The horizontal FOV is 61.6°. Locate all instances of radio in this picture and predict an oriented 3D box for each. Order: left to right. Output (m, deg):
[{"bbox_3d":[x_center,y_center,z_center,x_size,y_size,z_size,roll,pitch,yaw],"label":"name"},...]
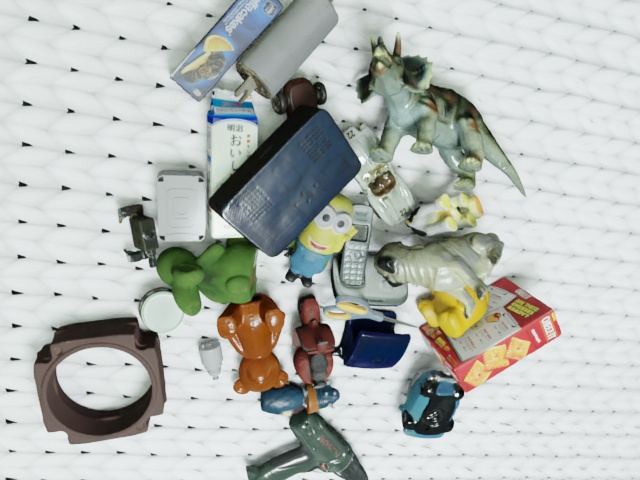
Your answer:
[{"bbox_3d":[-0.051,-0.091,0.858,0.229,0.073,0.131,-46,121,-6],"label":"radio"}]

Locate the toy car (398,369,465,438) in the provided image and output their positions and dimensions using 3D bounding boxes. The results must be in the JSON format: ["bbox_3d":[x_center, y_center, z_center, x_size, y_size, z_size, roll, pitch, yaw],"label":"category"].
[{"bbox_3d":[0.220,0.319,1.094,0.109,0.103,0.161,7,115,-14],"label":"toy car"}]

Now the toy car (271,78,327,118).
[{"bbox_3d":[-0.023,-0.173,0.917,0.089,0.053,0.201,-22,116,-23],"label":"toy car"}]

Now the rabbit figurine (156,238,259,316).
[{"bbox_3d":[-0.197,0.062,0.907,0.170,0.159,0.121,6,115,0],"label":"rabbit figurine"}]

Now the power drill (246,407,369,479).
[{"bbox_3d":[-0.030,0.468,1.091,0.207,0.086,0.231,-29,109,0],"label":"power drill"}]

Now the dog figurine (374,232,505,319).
[{"bbox_3d":[0.208,0.024,0.942,0.191,0.172,0.121,27,138,13],"label":"dog figurine"}]

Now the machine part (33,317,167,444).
[{"bbox_3d":[-0.378,0.245,0.937,0.201,0.087,0.200,-6,107,-14],"label":"machine part"}]

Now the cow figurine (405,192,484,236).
[{"bbox_3d":[0.233,-0.043,0.990,0.167,0.098,0.068,-9,81,-48],"label":"cow figurine"}]

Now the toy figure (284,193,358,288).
[{"bbox_3d":[-0.005,-0.004,0.952,0.082,0.089,0.180,9,125,-31],"label":"toy figure"}]

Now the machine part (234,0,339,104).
[{"bbox_3d":[-0.051,-0.308,0.846,0.079,0.079,0.243,42,82,-21],"label":"machine part"}]

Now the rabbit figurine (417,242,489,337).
[{"bbox_3d":[0.252,0.075,1.025,0.162,0.122,0.173,-32,101,-2],"label":"rabbit figurine"}]

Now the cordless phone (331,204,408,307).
[{"bbox_3d":[0.098,0.027,0.993,0.147,0.089,0.184,5,100,-15],"label":"cordless phone"}]

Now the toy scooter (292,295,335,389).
[{"bbox_3d":[-0.008,0.202,0.988,0.075,0.135,0.183,-7,109,-13],"label":"toy scooter"}]

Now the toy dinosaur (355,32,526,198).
[{"bbox_3d":[0.210,-0.206,0.931,0.404,0.131,0.192,17,73,-32],"label":"toy dinosaur"}]

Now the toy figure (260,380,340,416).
[{"bbox_3d":[-0.038,0.308,1.052,0.154,0.058,0.064,1,84,-11],"label":"toy figure"}]

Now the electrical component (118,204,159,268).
[{"bbox_3d":[-0.303,-0.007,0.892,0.045,0.078,0.102,-14,110,-30],"label":"electrical component"}]

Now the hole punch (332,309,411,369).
[{"bbox_3d":[0.105,0.204,1.044,0.142,0.092,0.115,5,109,-19],"label":"hole punch"}]

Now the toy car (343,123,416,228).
[{"bbox_3d":[0.100,-0.114,0.963,0.073,0.056,0.201,-36,111,-1],"label":"toy car"}]

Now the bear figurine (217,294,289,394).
[{"bbox_3d":[-0.117,0.202,0.968,0.120,0.132,0.195,-5,101,-6],"label":"bear figurine"}]

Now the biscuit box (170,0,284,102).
[{"bbox_3d":[-0.147,-0.310,0.842,0.059,0.063,0.202,41,93,-22],"label":"biscuit box"}]
